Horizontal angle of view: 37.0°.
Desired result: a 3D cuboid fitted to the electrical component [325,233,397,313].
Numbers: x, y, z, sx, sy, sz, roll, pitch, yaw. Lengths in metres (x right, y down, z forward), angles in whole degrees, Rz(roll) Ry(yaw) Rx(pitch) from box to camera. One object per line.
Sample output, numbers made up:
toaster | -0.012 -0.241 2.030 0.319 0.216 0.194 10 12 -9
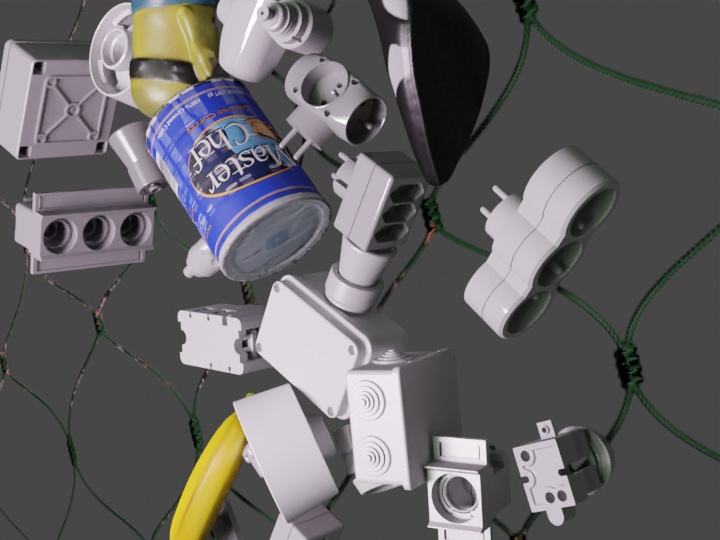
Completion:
electrical component | 0.000 0.000 0.851 0.045 0.045 0.055 41 123 33

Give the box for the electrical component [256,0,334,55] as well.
electrical component | -0.054 -0.195 0.854 0.040 0.078 0.040 0 89 32

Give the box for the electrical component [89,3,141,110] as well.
electrical component | -0.211 -0.203 1.031 0.099 0.064 0.099 -6 80 39

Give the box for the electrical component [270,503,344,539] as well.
electrical component | -0.041 0.258 0.933 0.076 0.047 0.083 39 122 33

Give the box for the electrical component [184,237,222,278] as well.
electrical component | -0.145 -0.009 1.002 0.061 0.035 0.035 -33 74 46

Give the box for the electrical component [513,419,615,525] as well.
electrical component | 0.140 0.132 0.727 0.048 0.055 0.066 -24 79 44

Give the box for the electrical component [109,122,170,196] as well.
electrical component | -0.212 -0.106 1.048 0.044 0.044 0.065 -36 76 42

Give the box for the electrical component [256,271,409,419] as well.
electrical component | -0.025 0.059 0.877 0.113 0.057 0.078 37 121 35

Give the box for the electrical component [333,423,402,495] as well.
electrical component | 0.013 0.148 0.864 0.066 0.048 0.055 -35 65 42

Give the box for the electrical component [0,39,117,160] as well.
electrical component | -0.303 -0.172 1.079 0.056 0.109 0.108 37 121 32

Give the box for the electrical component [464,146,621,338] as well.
electrical component | 0.111 -0.027 0.732 0.073 0.052 0.138 47 126 29

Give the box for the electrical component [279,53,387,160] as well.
electrical component | -0.031 -0.122 0.848 0.079 0.044 0.077 -49 57 -2

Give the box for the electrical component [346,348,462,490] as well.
electrical component | 0.033 0.108 0.800 0.048 0.100 0.099 -3 94 32

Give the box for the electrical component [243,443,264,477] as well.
electrical component | -0.070 0.171 0.951 0.062 0.048 0.048 55 130 11

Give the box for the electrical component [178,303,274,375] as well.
electrical component | -0.113 0.060 0.965 0.089 0.056 0.050 5 100 44

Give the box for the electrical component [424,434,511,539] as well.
electrical component | 0.080 0.158 0.783 0.042 0.064 0.081 0 97 29

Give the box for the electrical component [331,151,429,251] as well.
electrical component | 0.005 -0.064 0.834 0.077 0.047 0.065 41 123 33

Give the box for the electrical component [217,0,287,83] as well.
electrical component | -0.096 -0.213 0.912 0.079 0.043 0.077 50 129 31

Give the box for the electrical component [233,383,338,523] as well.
electrical component | -0.054 0.144 0.879 0.108 0.060 0.108 156 90 -83

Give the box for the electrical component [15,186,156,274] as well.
electrical component | -0.271 -0.044 1.059 0.063 0.121 0.078 23 113 43
